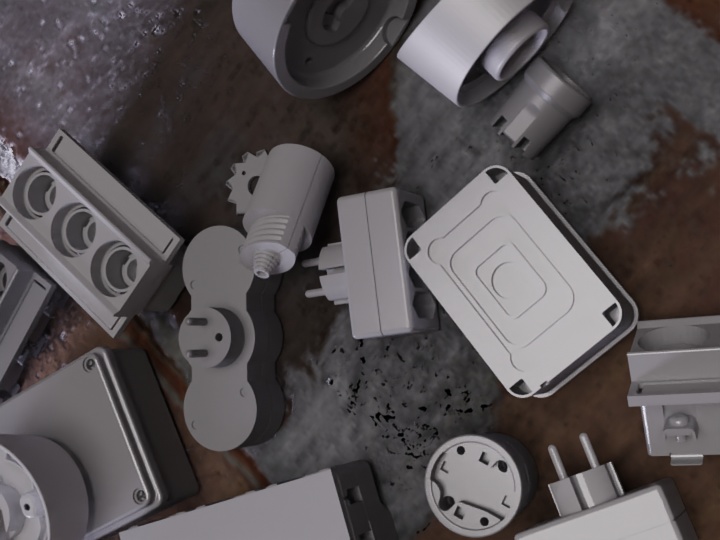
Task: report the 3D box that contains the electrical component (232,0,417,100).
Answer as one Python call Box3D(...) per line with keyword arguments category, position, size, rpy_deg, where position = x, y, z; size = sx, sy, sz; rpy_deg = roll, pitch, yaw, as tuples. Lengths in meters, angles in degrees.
Box3D(category="electrical component", position=(-0.025, -0.162, 0.631), size=(0.060, 0.108, 0.108), rpy_deg=(46, 105, 25))

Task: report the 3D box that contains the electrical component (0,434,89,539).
Box3D(category="electrical component", position=(-0.218, 0.146, 0.653), size=(0.099, 0.064, 0.099), rpy_deg=(-1, 86, 23))

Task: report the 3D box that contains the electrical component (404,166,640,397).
Box3D(category="electrical component", position=(0.090, 0.007, 0.595), size=(0.078, 0.057, 0.113), rpy_deg=(-42, 72, 16))

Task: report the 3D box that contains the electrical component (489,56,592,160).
Box3D(category="electrical component", position=(0.101, -0.091, 0.607), size=(0.040, 0.040, 0.046), rpy_deg=(48, 110, 19))

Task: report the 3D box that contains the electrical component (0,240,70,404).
Box3D(category="electrical component", position=(-0.255, 0.042, 0.740), size=(0.079, 0.063, 0.121), rpy_deg=(34, 100, 22))

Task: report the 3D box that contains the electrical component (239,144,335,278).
Box3D(category="electrical component", position=(-0.047, -0.031, 0.644), size=(0.043, 0.043, 0.081), rpy_deg=(3, 56, 24))

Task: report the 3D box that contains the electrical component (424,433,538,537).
Box3D(category="electrical component", position=(0.070, 0.118, 0.602), size=(0.055, 0.047, 0.055), rpy_deg=(-2, 86, 23))

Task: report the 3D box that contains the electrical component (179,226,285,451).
Box3D(category="electrical component", position=(-0.086, 0.041, 0.660), size=(0.052, 0.074, 0.138), rpy_deg=(-3, 86, 23))

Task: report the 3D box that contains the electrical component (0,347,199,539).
Box3D(category="electrical component", position=(-0.178, 0.120, 0.705), size=(0.109, 0.056, 0.108), rpy_deg=(-29, 76, 19))

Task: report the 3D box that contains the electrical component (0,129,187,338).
Box3D(category="electrical component", position=(-0.170, -0.024, 0.707), size=(0.121, 0.063, 0.078), rpy_deg=(40, 103, 20))

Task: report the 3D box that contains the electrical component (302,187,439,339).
Box3D(category="electrical component", position=(0.000, 0.000, 0.640), size=(0.076, 0.047, 0.083), rpy_deg=(-9, 83, 23))

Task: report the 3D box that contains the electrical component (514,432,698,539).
Box3D(category="electrical component", position=(0.125, 0.127, 0.578), size=(0.083, 0.047, 0.075), rpy_deg=(-25, 76, 20))

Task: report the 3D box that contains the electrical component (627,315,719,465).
Box3D(category="electrical component", position=(0.202, 0.058, 0.538), size=(0.121, 0.079, 0.063), rpy_deg=(-6, 107, 23))

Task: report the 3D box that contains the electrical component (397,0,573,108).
Box3D(category="electrical component", position=(0.068, -0.140, 0.594), size=(0.099, 0.099, 0.064), rpy_deg=(-46, 77, 15))

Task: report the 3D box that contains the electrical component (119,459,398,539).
Box3D(category="electrical component", position=(-0.057, 0.178, 0.646), size=(0.150, 0.062, 0.089), rpy_deg=(-20, 79, 21))
